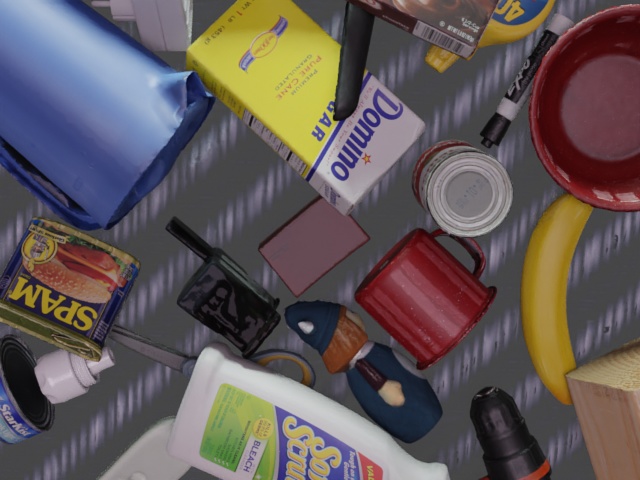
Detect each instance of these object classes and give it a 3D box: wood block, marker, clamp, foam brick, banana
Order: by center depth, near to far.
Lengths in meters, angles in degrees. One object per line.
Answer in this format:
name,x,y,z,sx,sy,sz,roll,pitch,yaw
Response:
clamp,0.029,-0.201,0.820,0.210,0.036,0.164,-38,87,-12
marker,0.168,-0.128,0.872,0.020,0.020,0.121,31,97,-5
foam brick,-0.006,0.001,0.874,0.078,0.051,0.053,-38,95,3
wood block,0.289,0.194,0.877,0.090,0.090,0.206,-22,100,-22
banana,0.201,0.041,0.890,0.069,0.037,0.198,9,99,-2

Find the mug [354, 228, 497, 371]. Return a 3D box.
mug,0.089,0.037,0.870,0.081,0.093,0.117,43,66,-2

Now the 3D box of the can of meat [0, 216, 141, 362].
can of meat,-0.206,0.039,0.862,0.102,0.057,0.084,25,69,-5

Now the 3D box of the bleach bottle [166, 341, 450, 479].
bleach bottle,0.009,0.173,0.859,0.251,0.068,0.102,21,98,5

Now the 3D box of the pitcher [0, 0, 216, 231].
pitcher,-0.216,-0.123,0.823,0.243,0.145,0.149,39,84,-3

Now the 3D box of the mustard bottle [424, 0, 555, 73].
mustard bottle,0.147,-0.214,0.839,0.096,0.058,0.192,36,97,-8

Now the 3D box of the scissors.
scissors,-0.089,0.099,0.907,0.201,0.016,0.096,41,95,-6

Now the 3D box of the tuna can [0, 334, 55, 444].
tuna can,-0.253,0.123,0.874,0.034,0.086,0.086,-24,99,4

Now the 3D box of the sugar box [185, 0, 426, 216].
sugar box,-0.011,-0.112,0.835,0.176,0.048,0.093,41,76,4

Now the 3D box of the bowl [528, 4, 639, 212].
bowl,0.243,-0.105,0.858,0.162,0.055,0.162,0,99,-1

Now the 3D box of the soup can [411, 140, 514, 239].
soup can,0.111,-0.042,0.844,0.068,0.102,0.068,0,100,-1

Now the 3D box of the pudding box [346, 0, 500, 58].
pudding box,0.081,-0.198,0.785,0.113,0.039,0.090,27,82,-1

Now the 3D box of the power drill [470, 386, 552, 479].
power drill,0.113,0.236,0.911,0.187,0.057,0.184,-24,95,4
